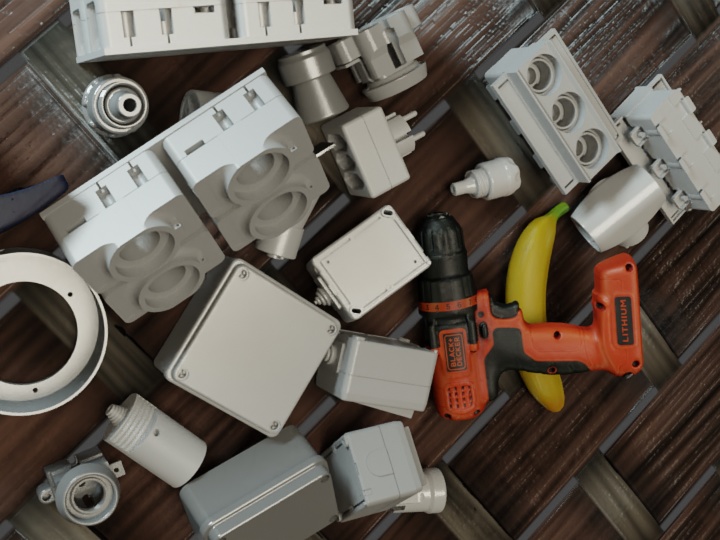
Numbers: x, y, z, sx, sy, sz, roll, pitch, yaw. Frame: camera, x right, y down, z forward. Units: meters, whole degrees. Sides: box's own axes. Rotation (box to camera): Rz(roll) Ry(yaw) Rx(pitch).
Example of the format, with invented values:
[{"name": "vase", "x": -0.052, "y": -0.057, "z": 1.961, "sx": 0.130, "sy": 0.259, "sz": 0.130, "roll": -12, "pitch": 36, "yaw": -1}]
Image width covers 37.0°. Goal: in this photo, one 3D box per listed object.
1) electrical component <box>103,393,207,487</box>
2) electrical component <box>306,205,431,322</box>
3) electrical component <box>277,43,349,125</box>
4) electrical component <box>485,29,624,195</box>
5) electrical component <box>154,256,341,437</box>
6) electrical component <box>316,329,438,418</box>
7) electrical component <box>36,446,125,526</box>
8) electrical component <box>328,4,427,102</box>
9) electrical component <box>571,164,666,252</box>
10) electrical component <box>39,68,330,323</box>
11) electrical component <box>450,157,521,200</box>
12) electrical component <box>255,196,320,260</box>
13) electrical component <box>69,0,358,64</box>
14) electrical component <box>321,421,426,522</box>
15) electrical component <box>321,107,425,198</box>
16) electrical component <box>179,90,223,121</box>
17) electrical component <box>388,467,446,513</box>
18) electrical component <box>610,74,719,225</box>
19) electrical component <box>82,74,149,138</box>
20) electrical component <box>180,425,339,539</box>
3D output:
[{"name": "electrical component", "x": -0.165, "y": 0.131, "z": 0.846, "sx": 0.081, "sy": 0.043, "sz": 0.043, "roll": 41, "pitch": 80, "yaw": -24}, {"name": "electrical component", "x": 0.000, "y": 0.000, "z": 0.891, "sx": 0.096, "sy": 0.061, "sz": 0.061, "roll": -36, "pitch": 91, "yaw": -10}, {"name": "electrical component", "x": -0.038, "y": -0.149, "z": 0.865, "sx": 0.045, "sy": 0.045, "sz": 0.055, "roll": -25, "pitch": 107, "yaw": -20}, {"name": "electrical component", "x": 0.168, "y": -0.139, "z": 0.952, "sx": 0.079, "sy": 0.063, "sz": 0.121, "roll": -44, "pitch": 112, "yaw": -13}, {"name": "electrical component", "x": -0.090, "y": 0.060, "z": 0.863, "sx": 0.109, "sy": 0.056, "sz": 0.108, "roll": 34, "pitch": 83, "yaw": -25}, {"name": "electrical component", "x": 0.007, "y": 0.086, "z": 0.909, "sx": 0.096, "sy": 0.062, "sz": 0.061, "roll": 11, "pitch": 92, "yaw": -26}, {"name": "electrical component", "x": -0.211, "y": 0.166, "z": 0.823, "sx": 0.066, "sy": 0.055, "sz": 0.048, "roll": -21, "pitch": 105, "yaw": -21}, {"name": "electrical component", "x": 0.020, "y": -0.174, "z": 0.882, "sx": 0.078, "sy": 0.058, "sz": 0.057, "roll": -31, "pitch": 106, "yaw": -18}, {"name": "electrical component", "x": 0.247, "y": -0.048, "z": 1.009, "sx": 0.077, "sy": 0.044, "sz": 0.079, "roll": -39, "pitch": 137, "yaw": 3}, {"name": "electrical component", "x": -0.120, "y": -0.048, "z": 0.785, "sx": 0.186, "sy": 0.060, "sz": 0.105, "roll": -34, "pitch": 153, "yaw": -6}, {"name": "electrical component", "x": 0.109, "y": -0.078, "z": 0.949, "sx": 0.061, "sy": 0.035, "sz": 0.035, "roll": -16, "pitch": 103, "yaw": -20}, {"name": "electrical component", "x": -0.061, "y": -0.041, "z": 0.873, "sx": 0.044, "sy": 0.044, "sz": 0.065, "roll": 15, "pitch": 95, "yaw": -26}, {"name": "electrical component", "x": -0.110, "y": -0.193, "z": 0.793, "sx": 0.186, "sy": 0.105, "sz": 0.060, "roll": -10, "pitch": 101, "yaw": -23}, {"name": "electrical component", "x": 0.009, "y": 0.171, "z": 0.909, "sx": 0.061, "sy": 0.096, "sz": 0.061, "roll": -10, "pitch": 72, "yaw": -22}, {"name": "electrical component", "x": 0.020, "y": -0.106, "z": 0.897, "sx": 0.077, "sy": 0.047, "sz": 0.065, "roll": -30, "pitch": 108, "yaw": -18}, {"name": "electrical component", "x": -0.109, "y": -0.111, "z": 0.834, "sx": 0.047, "sy": 0.055, "sz": 0.055, "roll": -2, "pitch": 98, "yaw": -28}, {"name": "electrical component", "x": 0.048, "y": 0.197, "z": 0.957, "sx": 0.046, "sy": 0.040, "sz": 0.040, "roll": 0, "pitch": 97, "yaw": -19}, {"name": "electrical component", "x": 0.298, "y": -0.113, "z": 1.015, "sx": 0.078, "sy": 0.063, "sz": 0.121, "roll": -46, "pitch": 113, "yaw": -13}, {"name": "electrical component", "x": -0.177, "y": -0.121, "z": 0.795, "sx": 0.048, "sy": 0.062, "sz": 0.048, "roll": -4, "pitch": 99, "yaw": -24}, {"name": "electrical component", "x": -0.079, "y": 0.189, "z": 0.869, "sx": 0.113, "sy": 0.057, "sz": 0.078, "roll": -28, "pitch": 139, "yaw": -19}]
